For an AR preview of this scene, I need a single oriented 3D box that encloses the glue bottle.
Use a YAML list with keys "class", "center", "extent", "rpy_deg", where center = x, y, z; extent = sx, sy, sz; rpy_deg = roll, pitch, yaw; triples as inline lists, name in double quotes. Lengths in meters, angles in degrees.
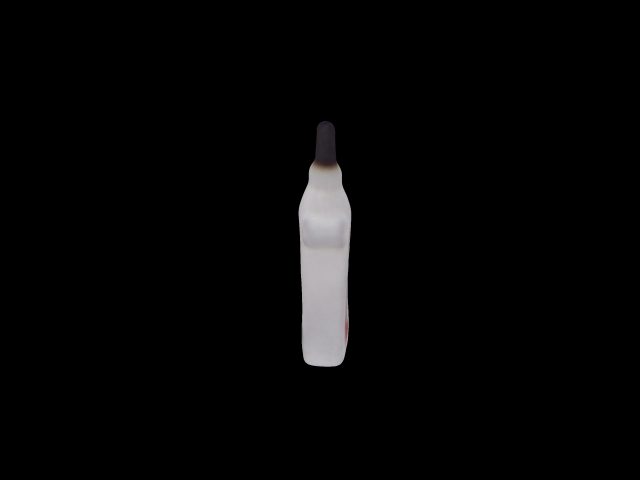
- class: "glue bottle"
  center: [0.004, 0.001, 0.400]
  extent: [0.037, 0.173, 0.078]
  rpy_deg: [0, 32, 0]
